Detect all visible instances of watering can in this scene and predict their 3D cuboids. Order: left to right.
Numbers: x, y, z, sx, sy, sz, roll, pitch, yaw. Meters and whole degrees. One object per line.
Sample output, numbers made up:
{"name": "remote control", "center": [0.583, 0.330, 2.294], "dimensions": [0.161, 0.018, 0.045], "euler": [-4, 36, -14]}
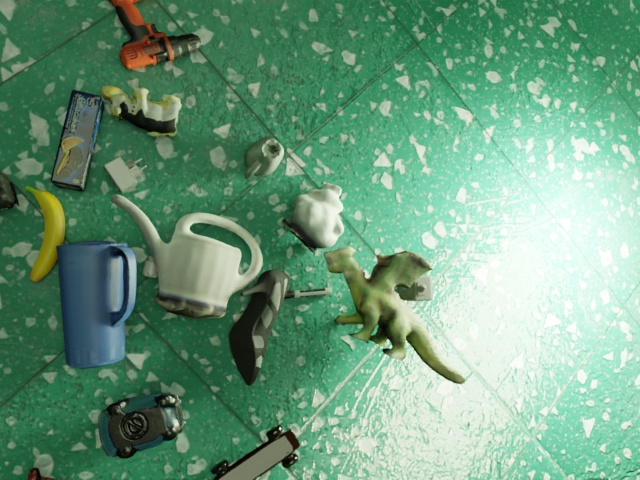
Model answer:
{"name": "watering can", "center": [-0.290, 0.043, 1.091], "dimensions": [0.346, 0.103, 0.226], "euler": [18, 78, -26]}

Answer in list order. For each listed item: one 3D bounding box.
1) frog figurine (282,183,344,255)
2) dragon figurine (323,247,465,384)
{"name": "frog figurine", "center": [0.004, -0.061, 1.210], "dimensions": [0.138, 0.121, 0.160], "euler": [41, 84, 9]}
{"name": "dragon figurine", "center": [0.184, 0.142, 1.200], "dimensions": [0.411, 0.121, 0.244], "euler": [25, 84, 3]}
